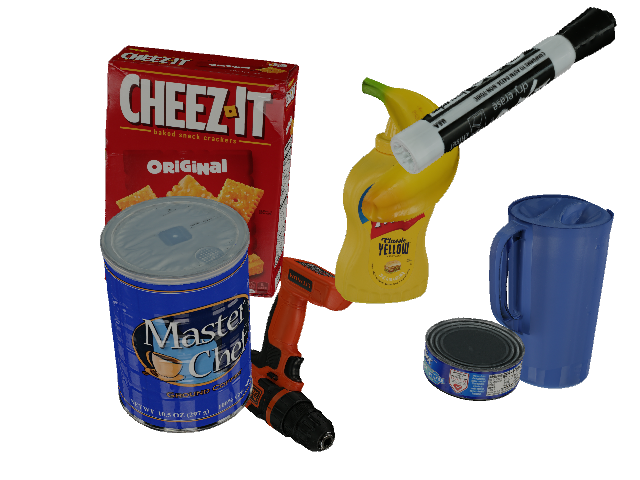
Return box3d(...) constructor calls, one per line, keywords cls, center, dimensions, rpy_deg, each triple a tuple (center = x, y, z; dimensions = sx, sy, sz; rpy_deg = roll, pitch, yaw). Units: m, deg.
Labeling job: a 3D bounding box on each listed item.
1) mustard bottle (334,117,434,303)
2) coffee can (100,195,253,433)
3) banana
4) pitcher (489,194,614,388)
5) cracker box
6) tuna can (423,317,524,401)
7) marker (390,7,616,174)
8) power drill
box3d(cls="mustard bottle", center=(0.070, -0.032, 1.085), dimensions=(0.096, 0.192, 0.058), rpy_deg=(-2, 22, -17))
box3d(cls="coffee can", center=(-0.101, 0.053, 0.774), dimensions=(0.103, 0.140, 0.103), rpy_deg=(1, 34, -1))
box3d(cls="banana", center=(0.062, -0.060, 0.736), dimensions=(0.069, 0.037, 0.197), rpy_deg=(2, 30, 0))
box3d(cls="pitcher", center=(0.300, 0.070, 1.407), dimensions=(0.149, 0.243, 0.145), rpy_deg=(5, 21, 13))
box3d(cls="cracker box", center=(-0.112, -0.060, 0.985), dimensions=(0.164, 0.214, 0.072), rpy_deg=(7, 23, 4))
box3d(cls="tuna can", center=(0.132, 0.103, 0.927), dimensions=(0.086, 0.034, 0.086), rpy_deg=(3, 26, -1))
box3d(cls="marker", center=(0.083, -0.068, 0.467), dimensions=(0.121, 0.020, 0.020), rpy_deg=(-34, 11, -16))
box3d(cls="power drill", center=(-0.024, 0.126, 1.217), dimensions=(0.057, 0.188, 0.185), rpy_deg=(15, 10, -45))
